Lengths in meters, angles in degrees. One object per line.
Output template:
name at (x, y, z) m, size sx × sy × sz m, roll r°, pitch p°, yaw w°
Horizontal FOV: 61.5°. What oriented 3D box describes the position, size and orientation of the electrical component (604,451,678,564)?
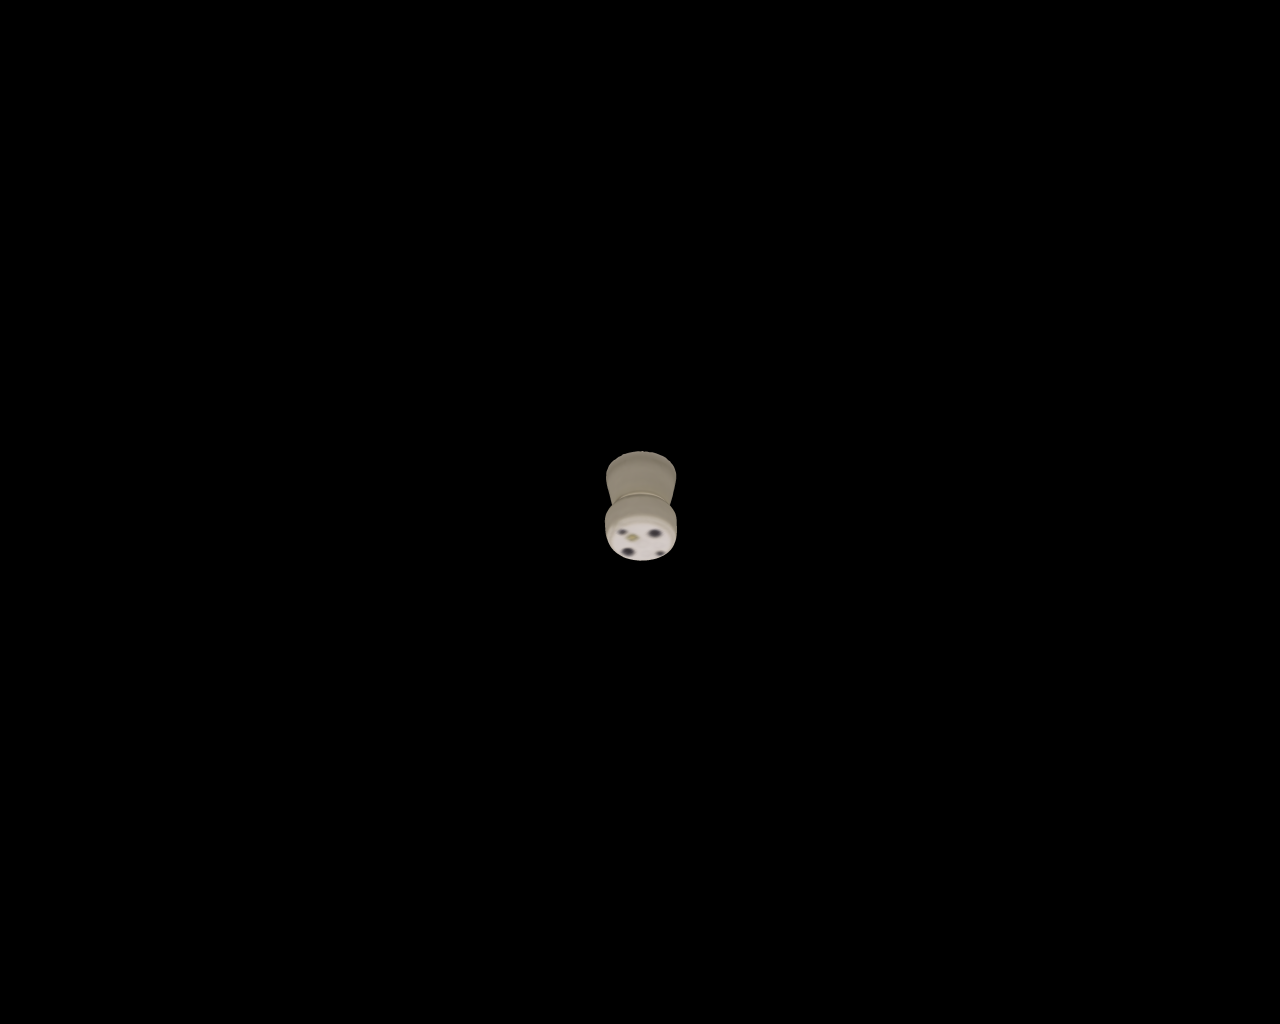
electrical component at (0.001, -0.003, 0.650) m, size 0.045 × 0.055 × 0.044 m, roll 0°, pitch -40°, yaw 0°
